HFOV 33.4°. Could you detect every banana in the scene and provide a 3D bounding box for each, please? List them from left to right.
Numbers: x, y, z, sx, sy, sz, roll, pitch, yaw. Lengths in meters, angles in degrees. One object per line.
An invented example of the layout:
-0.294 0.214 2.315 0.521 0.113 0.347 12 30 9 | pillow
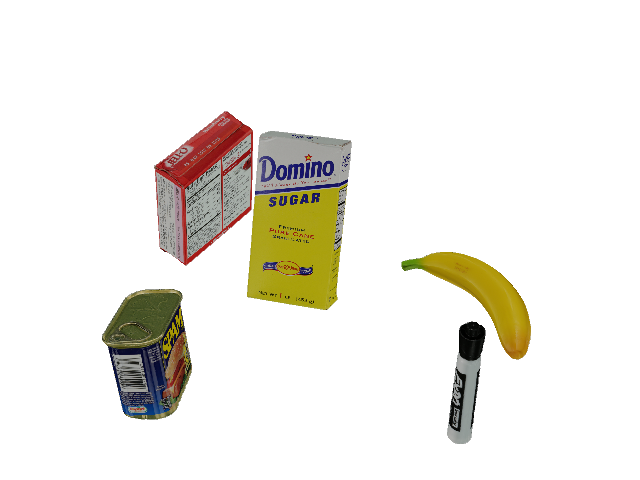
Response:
0.168 0.058 1.118 0.069 0.037 0.198 -36 40 -12 | banana

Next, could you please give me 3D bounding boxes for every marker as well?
0.107 0.105 0.788 0.020 0.121 0.020 0 41 0 | marker

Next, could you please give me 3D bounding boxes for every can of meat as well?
-0.157 0.106 0.994 0.057 0.084 0.102 -3 25 9 | can of meat

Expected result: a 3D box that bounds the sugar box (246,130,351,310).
-0.023 -0.022 1.120 0.093 0.176 0.048 8 15 14 | sugar box

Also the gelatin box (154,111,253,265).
-0.082 -0.036 0.753 0.030 0.089 0.073 33 55 21 | gelatin box
